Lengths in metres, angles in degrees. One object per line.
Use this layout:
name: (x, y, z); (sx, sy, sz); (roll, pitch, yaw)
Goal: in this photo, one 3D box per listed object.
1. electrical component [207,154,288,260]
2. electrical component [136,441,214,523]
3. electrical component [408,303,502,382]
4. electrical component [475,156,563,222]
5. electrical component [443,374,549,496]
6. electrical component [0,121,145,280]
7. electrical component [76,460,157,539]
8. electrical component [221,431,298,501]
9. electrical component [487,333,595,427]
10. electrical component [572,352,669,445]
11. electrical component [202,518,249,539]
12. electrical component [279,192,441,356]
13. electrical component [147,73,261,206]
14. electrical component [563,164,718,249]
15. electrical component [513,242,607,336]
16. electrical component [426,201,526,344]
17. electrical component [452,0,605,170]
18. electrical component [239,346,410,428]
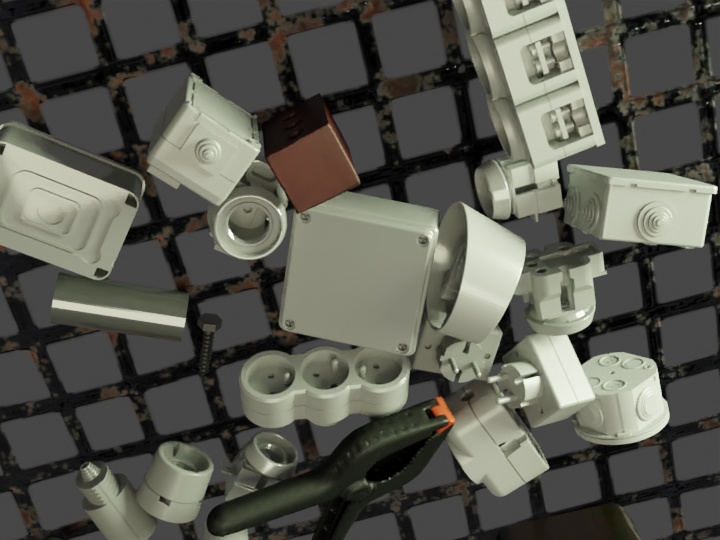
electrical component: (-0.085, -0.042, 0.813); (0.058, 0.057, 0.078); (22, 109, -16)
electrical component: (-0.154, 0.177, 0.903); (0.055, 0.055, 0.047); (20, 106, -15)
electrical component: (0.079, 0.066, 0.871); (0.066, 0.076, 0.047); (11, 112, -12)
electrical component: (0.122, -0.067, 0.836); (0.055, 0.048, 0.066); (-17, 115, -8)
electrical component: (0.111, 0.144, 0.923); (0.059, 0.053, 0.095); (-33, 114, 8)
electrical component: (-0.223, -0.052, 0.790); (0.113, 0.057, 0.078); (22, 109, -16)
electrical component: (-0.211, 0.194, 0.909); (0.043, 0.043, 0.081); (-26, 115, 5)
electrical component: (-0.083, 0.171, 0.915); (0.066, 0.048, 0.055); (23, 117, -16)
electrical component: (0.138, 0.091, 0.877); (0.077, 0.065, 0.047); (-10, 156, -28)
electrical component: (0.217, 0.108, 0.908); (0.080, 0.080, 0.051); (-15, 110, -1)
electrical component: (-0.115, 0.246, 0.929); (0.040, 0.078, 0.040); (-6, 129, -7)
electrical component: (0.000, 0.000, 0.831); (0.109, 0.056, 0.108); (12, 113, 5)
electrical component: (-0.113, -0.089, 0.766); (0.062, 0.096, 0.061); (32, 107, -19)
electrical component: (0.211, -0.049, 0.826); (0.100, 0.099, 0.048); (4, 101, -10)
electrical component: (0.160, 0.016, 0.870); (0.078, 0.058, 0.057); (-15, 114, -7)
electrical component: (0.084, 0.005, 0.828); (0.064, 0.099, 0.099); (24, 109, -7)
electrical component: (0.114, -0.158, 0.769); (0.062, 0.089, 0.150); (-22, 115, 2)
electrical component: (-0.029, 0.104, 0.889); (0.138, 0.052, 0.073); (-5, 139, -5)
